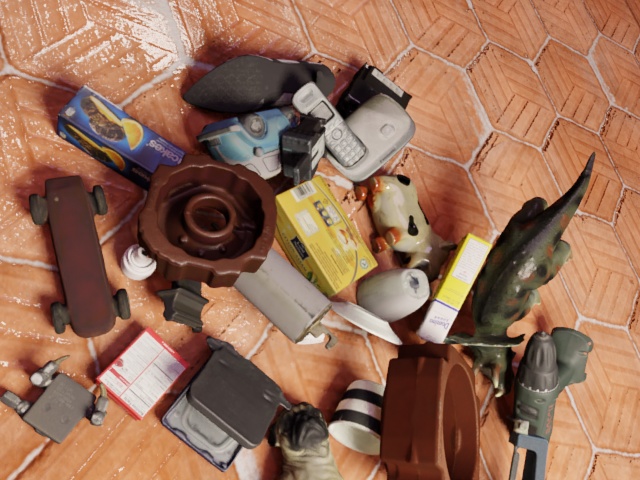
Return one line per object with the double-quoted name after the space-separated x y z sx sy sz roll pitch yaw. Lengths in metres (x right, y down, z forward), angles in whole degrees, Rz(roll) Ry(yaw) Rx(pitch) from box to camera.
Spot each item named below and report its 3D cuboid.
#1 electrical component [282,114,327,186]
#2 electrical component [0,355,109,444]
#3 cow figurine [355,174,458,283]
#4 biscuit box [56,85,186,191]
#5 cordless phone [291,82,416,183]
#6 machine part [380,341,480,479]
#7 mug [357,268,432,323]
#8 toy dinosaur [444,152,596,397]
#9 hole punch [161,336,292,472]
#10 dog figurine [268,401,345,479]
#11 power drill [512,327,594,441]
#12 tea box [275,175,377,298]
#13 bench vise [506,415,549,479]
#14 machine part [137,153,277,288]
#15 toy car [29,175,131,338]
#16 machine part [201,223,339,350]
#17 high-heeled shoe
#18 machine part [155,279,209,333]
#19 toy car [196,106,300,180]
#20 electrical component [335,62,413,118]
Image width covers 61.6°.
-0.029 -0.126 0.797 0.048 0.074 0.119 15 46 17 "electrical component"
-0.290 0.180 0.604 0.102 0.045 0.078 44 55 -6 "electrical component"
0.151 -0.019 0.910 0.127 0.085 0.195 -13 77 -26 "cow figurine"
-0.252 -0.120 0.735 0.202 0.063 0.059 32 60 -14 "biscuit box"
0.051 -0.199 0.865 0.146 0.089 0.184 -41 117 2 "cordless phone"
0.157 0.258 0.746 0.200 0.087 0.201 46 47 -47 "machine part"
0.129 0.085 0.838 0.109 0.107 0.081 9 68 -24 "mug"
0.306 0.059 0.842 0.131 0.404 0.192 25 31 23 "toy dinosaur"
-0.120 0.208 0.673 0.142 0.092 0.116 38 30 -2 "hole punch"
-0.039 0.322 0.675 0.172 0.121 0.191 -26 56 -13 "dog figurine"
0.387 0.220 0.892 0.207 0.086 0.231 -27 124 -50 "power drill"
-0.002 -0.002 0.823 0.098 0.068 0.169 -28 87 -34 "tea box"
0.302 0.389 0.793 0.224 0.129 0.240 12 83 -5 "bench vise"
-0.140 -0.024 0.677 0.179 0.056 0.179 9 60 -16 "machine part"
-0.296 0.020 0.661 0.089 0.053 0.202 -14 81 -22 "toy car"
-0.068 0.058 0.733 0.243 0.079 0.079 41 55 10 "machine part"
-0.094 -0.251 0.889 0.249 0.145 0.086 -8 98 -4 "high-heeled shoe"
-0.180 0.048 0.709 0.084 0.039 0.139 37 40 -54 "machine part"
-0.099 -0.141 0.815 0.161 0.109 0.102 -26 109 -49 "toy car"
0.093 -0.241 0.979 0.115 0.058 0.134 35 58 -10 "electrical component"
